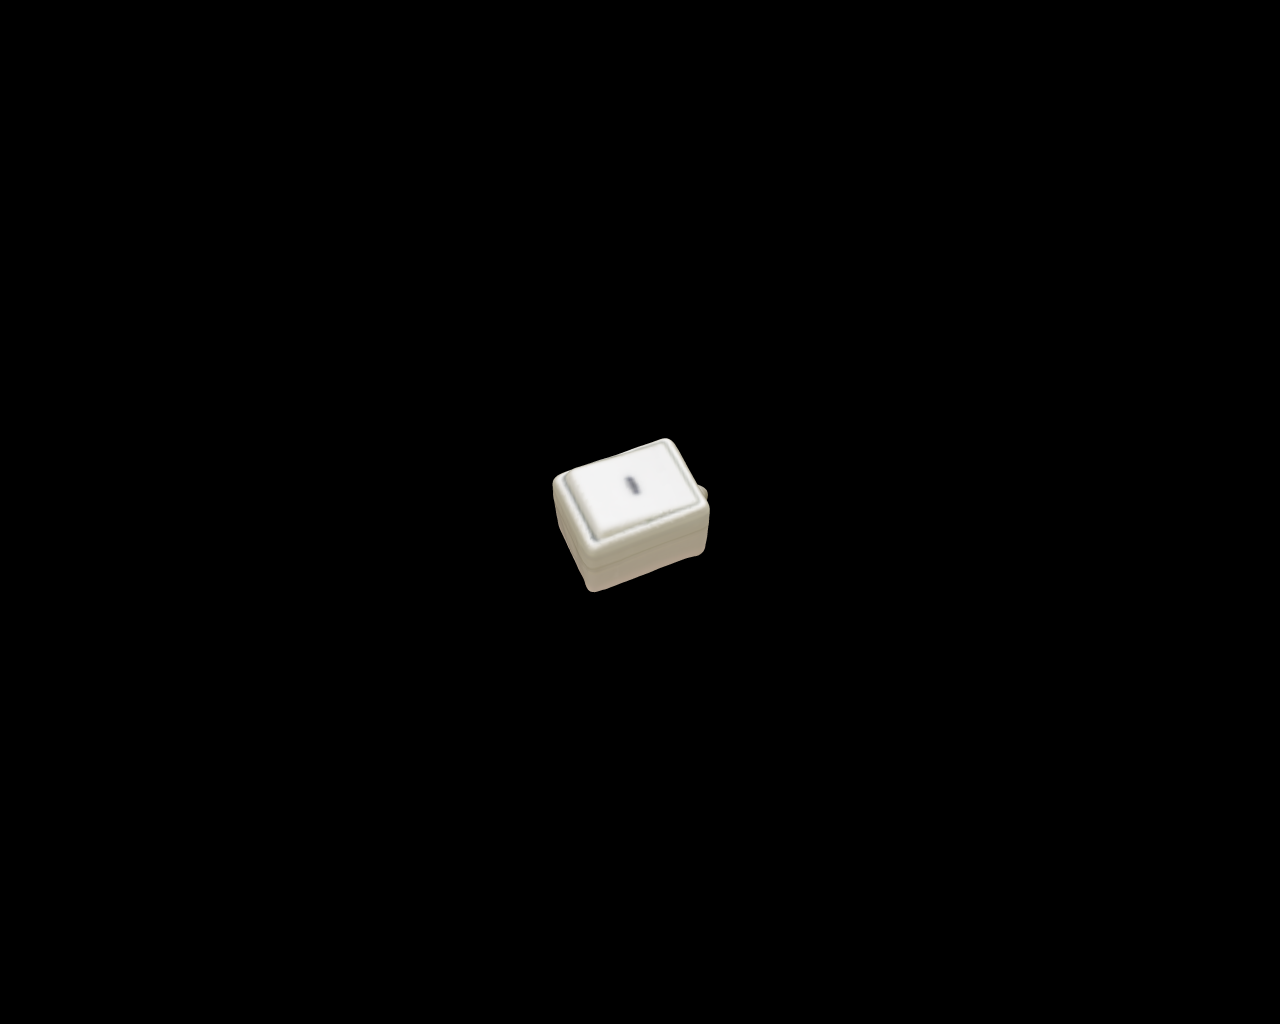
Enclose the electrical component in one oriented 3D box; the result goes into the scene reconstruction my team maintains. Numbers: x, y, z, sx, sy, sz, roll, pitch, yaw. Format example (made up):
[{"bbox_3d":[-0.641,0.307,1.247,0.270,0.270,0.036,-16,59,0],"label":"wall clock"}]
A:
[{"bbox_3d":[0.001,-0.003,0.650,0.096,0.062,0.061,-20,-31,-13],"label":"electrical component"}]
